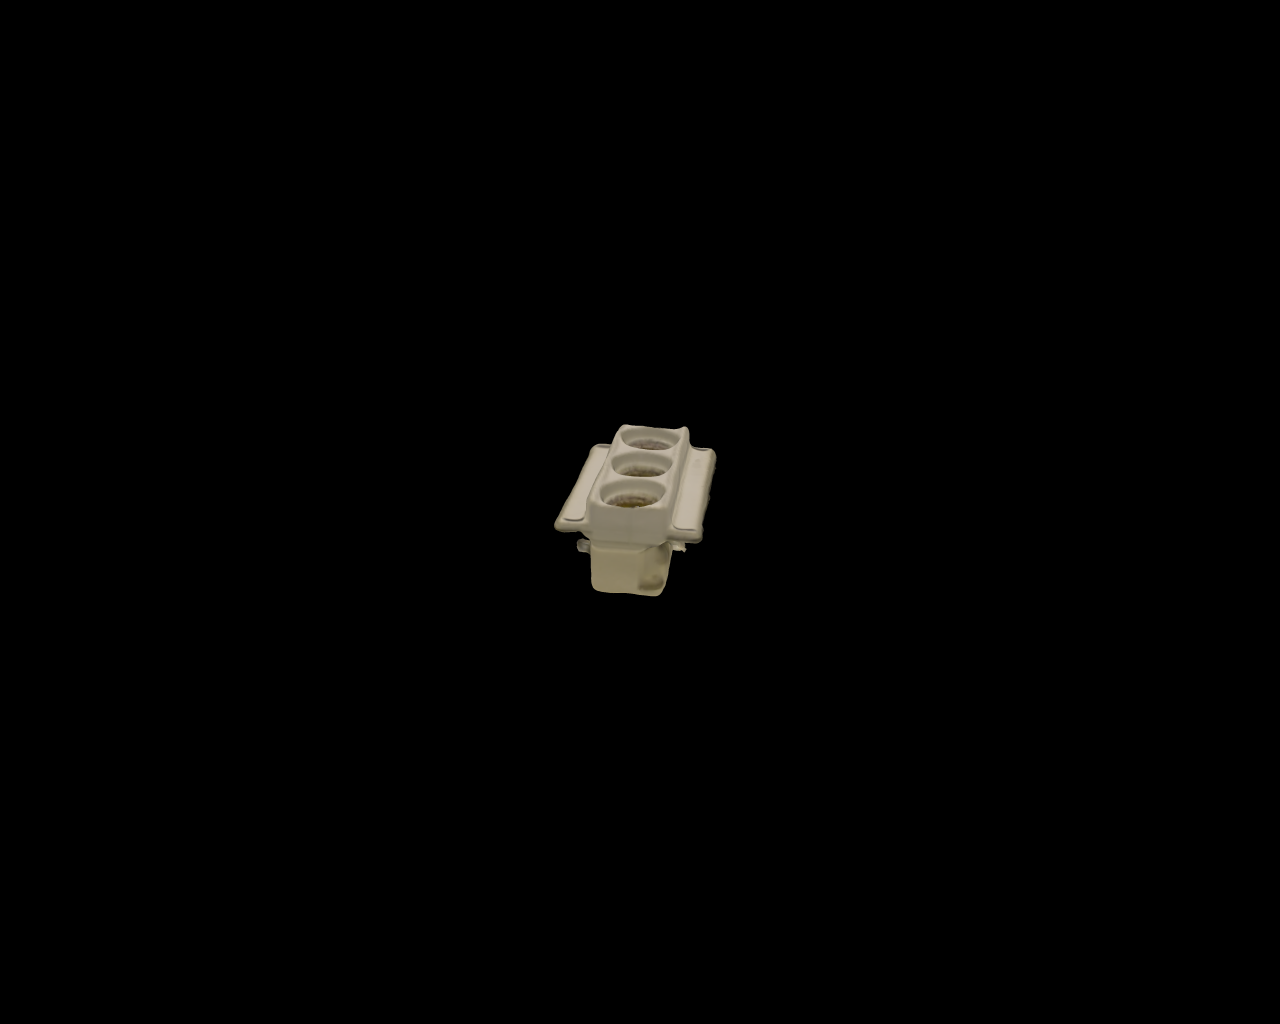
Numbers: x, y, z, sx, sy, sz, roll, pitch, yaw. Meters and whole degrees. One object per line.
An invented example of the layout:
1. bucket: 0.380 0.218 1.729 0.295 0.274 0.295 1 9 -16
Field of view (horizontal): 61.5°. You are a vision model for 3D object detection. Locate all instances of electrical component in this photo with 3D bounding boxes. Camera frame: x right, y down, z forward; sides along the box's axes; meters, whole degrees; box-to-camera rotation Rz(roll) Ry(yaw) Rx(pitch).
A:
1. electrical component: 0.001 -0.003 0.650 0.079 0.063 0.121 3 26 7
